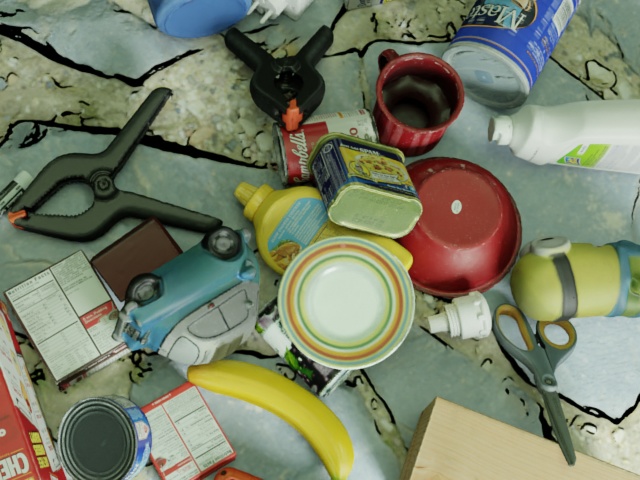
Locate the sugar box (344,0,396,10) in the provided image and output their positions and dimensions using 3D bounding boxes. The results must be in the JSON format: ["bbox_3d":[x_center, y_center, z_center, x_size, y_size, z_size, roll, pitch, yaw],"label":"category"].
[{"bbox_3d":[0.104,-0.326,1.222,0.176,0.048,0.093,-12,73,-5],"label":"sugar box"}]

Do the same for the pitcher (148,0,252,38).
[{"bbox_3d":[-0.146,-0.354,1.159,0.145,0.149,0.243,-13,76,-11],"label":"pitcher"}]

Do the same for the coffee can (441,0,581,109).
[{"bbox_3d":[0.209,-0.229,1.166,0.103,0.103,0.140,30,71,5],"label":"coffee can"}]

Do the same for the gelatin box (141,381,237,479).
[{"bbox_3d":[-0.133,0.191,1.030,0.073,0.030,0.089,-29,76,-16],"label":"gelatin box"}]

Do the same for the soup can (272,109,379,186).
[{"bbox_3d":[0.006,-0.098,1.120,0.102,0.068,0.068,-10,72,-8],"label":"soup can"}]

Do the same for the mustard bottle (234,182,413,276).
[{"bbox_3d":[-0.007,0.001,1.089,0.192,0.058,0.096,35,91,8],"label":"mustard bottle"}]

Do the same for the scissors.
[{"bbox_3d":[0.236,0.134,1.045,0.096,0.016,0.202,-6,43,-21],"label":"scissors"}]

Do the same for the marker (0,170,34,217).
[{"bbox_3d":[-0.339,-0.023,1.090,0.020,0.020,0.121,38,72,8],"label":"marker"}]

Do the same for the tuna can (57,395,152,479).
[{"bbox_3d":[-0.202,0.189,1.002,0.086,0.033,0.086,-1,87,20],"label":"tuna can"}]

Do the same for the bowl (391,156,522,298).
[{"bbox_3d":[0.139,-0.024,1.115,0.162,0.055,0.162,2,70,-5],"label":"bowl"}]

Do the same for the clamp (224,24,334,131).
[{"bbox_3d":[-0.028,-0.180,1.136,0.120,0.039,0.171,-13,48,-8],"label":"clamp"}]

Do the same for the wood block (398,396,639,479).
[{"bbox_3d":[0.186,0.234,1.012,0.206,0.090,0.090,21,70,3],"label":"wood block"}]

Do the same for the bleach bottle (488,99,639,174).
[{"bbox_3d":[0.307,-0.114,1.135,0.250,0.103,0.068,3,64,-5],"label":"bleach bottle"}]

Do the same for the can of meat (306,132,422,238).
[{"bbox_3d":[0.046,-0.054,1.065,0.102,0.058,0.084,13,36,-27],"label":"can of meat"}]

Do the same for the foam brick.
[{"bbox_3d":[-0.180,0.017,1.058,0.078,0.053,0.051,-35,98,-4],"label":"foam brick"}]

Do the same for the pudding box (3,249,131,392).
[{"bbox_3d":[-0.246,0.078,1.053,0.090,0.039,0.113,-30,74,-14],"label":"pudding box"}]

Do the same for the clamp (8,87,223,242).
[{"bbox_3d":[-0.213,-0.047,1.100,0.210,0.036,0.164,-27,82,-11],"label":"clamp"}]

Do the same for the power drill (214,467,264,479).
[{"bbox_3d":[-0.041,0.322,0.979,0.184,0.057,0.187,21,68,6],"label":"power drill"}]

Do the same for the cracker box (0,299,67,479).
[{"bbox_3d":[-0.301,0.141,0.960,0.072,0.164,0.214,-21,74,-10],"label":"cracker box"}]

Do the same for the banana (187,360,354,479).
[{"bbox_3d":[-0.036,0.167,1.034,0.198,0.037,0.069,38,49,5],"label":"banana"}]

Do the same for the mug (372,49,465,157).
[{"bbox_3d":[0.094,-0.150,1.139,0.093,0.081,0.117,-28,76,-14],"label":"mug"}]
